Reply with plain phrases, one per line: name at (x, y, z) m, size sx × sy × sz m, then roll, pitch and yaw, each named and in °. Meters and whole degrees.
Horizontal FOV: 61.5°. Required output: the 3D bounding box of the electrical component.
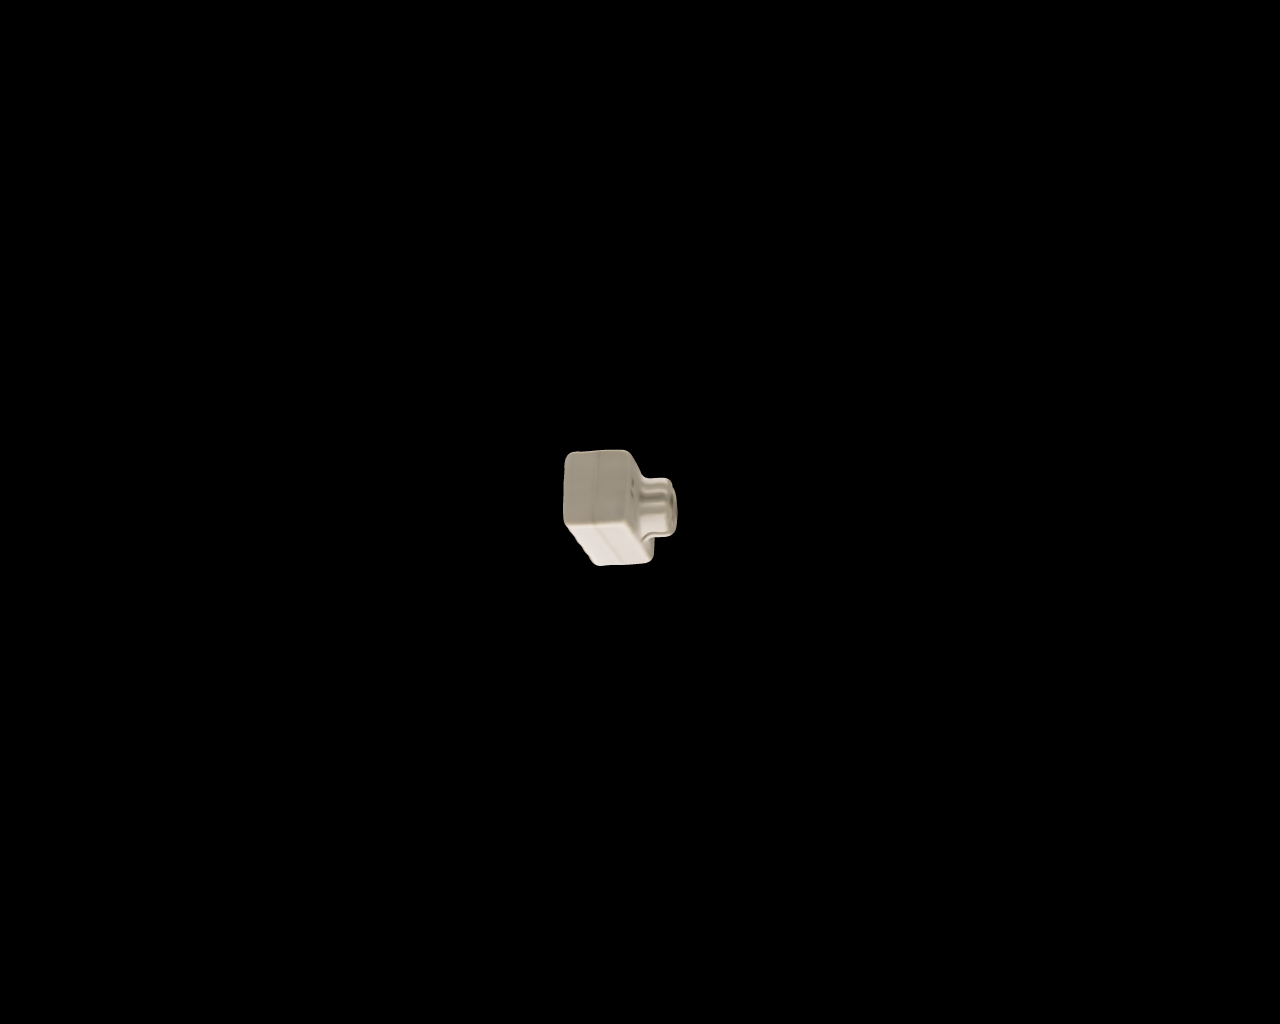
electrical component at (0.001, -0.003, 0.650) m, size 0.076 × 0.047 × 0.083 m, roll -4°, pitch -20°, yaw 11°
